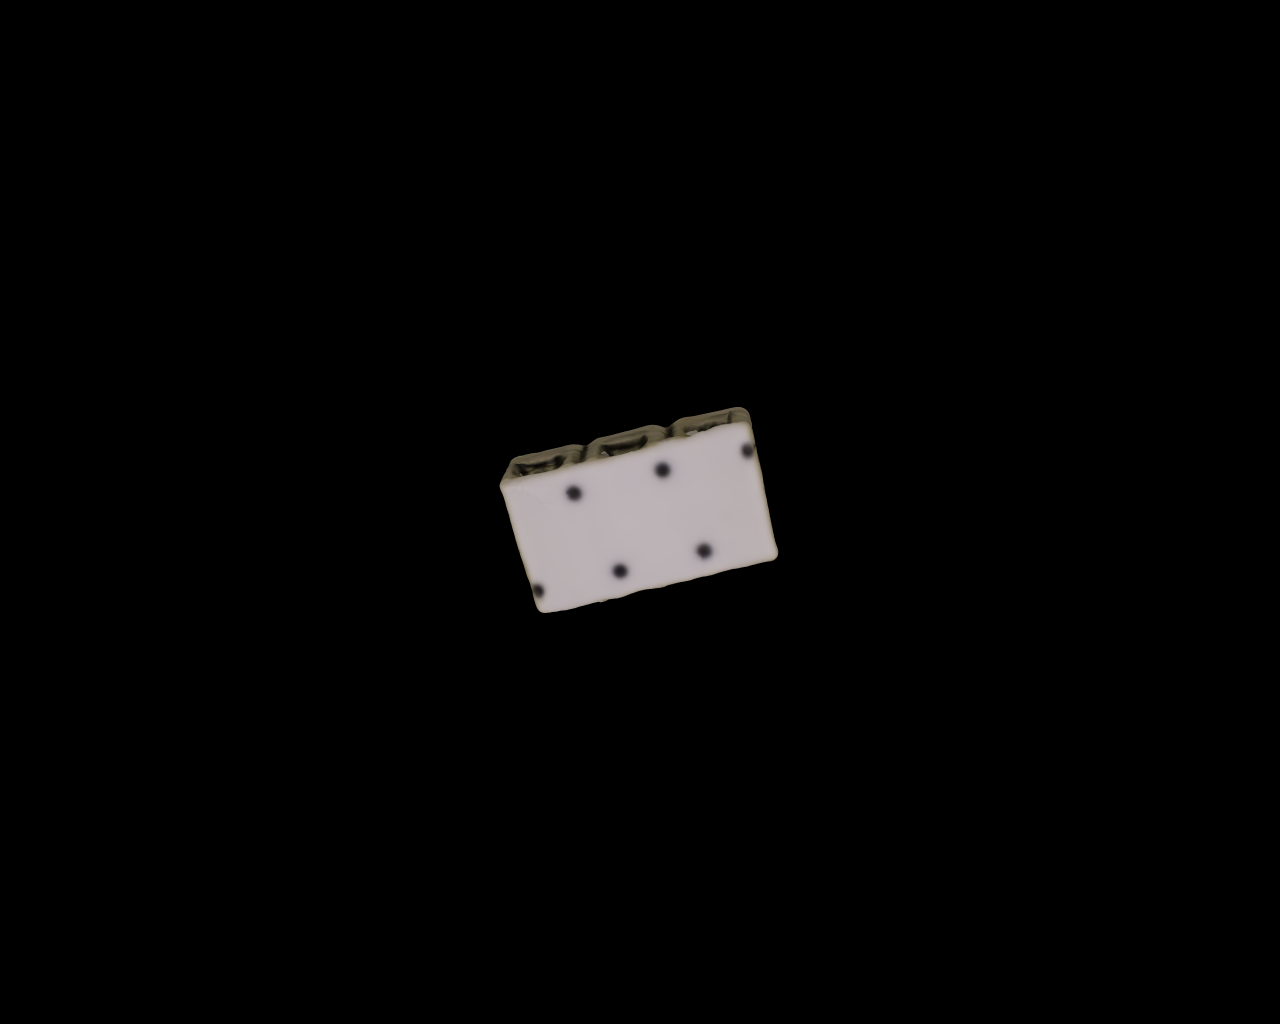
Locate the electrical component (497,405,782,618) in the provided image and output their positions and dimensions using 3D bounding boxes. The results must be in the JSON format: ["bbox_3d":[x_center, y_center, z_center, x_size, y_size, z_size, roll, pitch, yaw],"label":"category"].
[{"bbox_3d":[0.001,-0.003,0.650,0.150,0.089,0.062,-13,16,4],"label":"electrical component"}]
